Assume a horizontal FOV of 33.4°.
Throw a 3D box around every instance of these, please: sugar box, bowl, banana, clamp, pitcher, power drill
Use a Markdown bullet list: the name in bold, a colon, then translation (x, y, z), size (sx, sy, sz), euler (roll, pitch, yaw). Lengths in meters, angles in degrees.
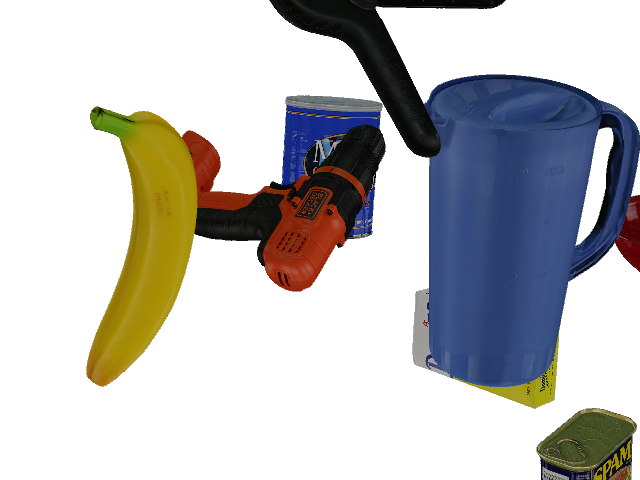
- **sugar box**: translation (0.182, 0.117, 1.199), size (0.177, 0.093, 0.048), euler (14, 18, 43)
- **bowl**: translation (0.373, 0.002, 1.102), size (0.162, 0.055, 0.162), euler (-3, 23, 1)
- **banana**: translation (-0.105, 0.000, 0.624), size (0.069, 0.198, 0.037), euler (-13, 40, -28)
- **clamp**: translation (0.028, -0.162, 0.755), size (0.209, 0.164, 0.036), euler (25, -27, -14)
- **pitcher**: translation (0.160, -0.007, 0.876), size (0.149, 0.243, 0.144), euler (17, 31, 30)
- **power drill**: translation (-0.051, -0.047, 0.950), size (0.188, 0.184, 0.057), euler (11, -39, 26)

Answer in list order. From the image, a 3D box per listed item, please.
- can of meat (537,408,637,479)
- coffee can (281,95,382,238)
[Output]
- **can of meat**: translation (0.239, 0.211, 0.954), size (0.058, 0.084, 0.101), euler (13, 26, 40)
- **coffee can**: translation (0.010, -0.080, 1.140), size (0.103, 0.140, 0.103), euler (4, 12, -1)
